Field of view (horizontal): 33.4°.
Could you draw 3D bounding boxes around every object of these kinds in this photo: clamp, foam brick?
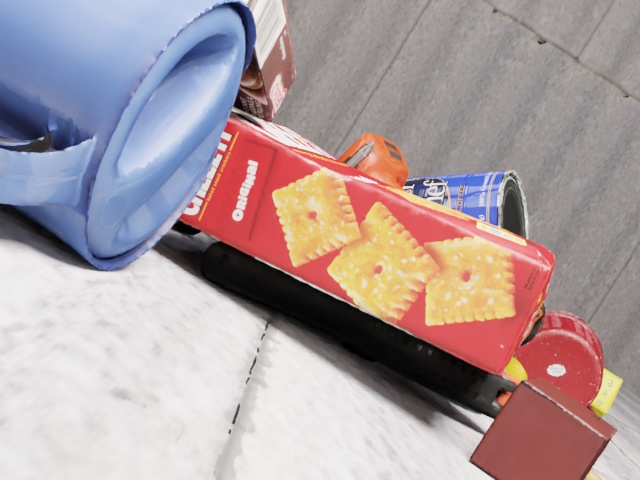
[{"bbox_3d":[0.025,0.052,0.658,0.210,0.036,0.164,28,5,13],"label":"clamp"},{"bbox_3d":[0.121,0.110,0.571,0.053,0.051,0.078,35,6,20],"label":"foam brick"}]

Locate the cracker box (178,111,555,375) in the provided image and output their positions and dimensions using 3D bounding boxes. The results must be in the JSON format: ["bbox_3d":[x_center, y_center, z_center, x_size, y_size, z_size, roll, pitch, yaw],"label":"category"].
[{"bbox_3d":[0.030,-0.004,0.633,0.214,0.072,0.164,26,6,13],"label":"cracker box"}]

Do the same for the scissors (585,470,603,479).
[{"bbox_3d":[0.146,0.136,0.696,0.096,0.016,0.202,32,4,-4],"label":"scissors"}]

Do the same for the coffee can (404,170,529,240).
[{"bbox_3d":[0.103,-0.006,0.934,0.140,0.103,0.102,-3,-11,24],"label":"coffee can"}]

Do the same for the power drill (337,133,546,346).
[{"bbox_3d":[0.093,0.006,0.804,0.188,0.057,0.184,46,11,15],"label":"power drill"}]

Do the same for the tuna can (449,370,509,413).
[{"bbox_3d":[0.087,0.085,0.750,0.086,0.034,0.086,32,4,-3],"label":"tuna can"}]

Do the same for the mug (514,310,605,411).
[{"bbox_3d":[0.218,0.124,0.963,0.117,0.093,0.081,60,11,3],"label":"mug"}]

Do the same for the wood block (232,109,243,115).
[{"bbox_3d":[-0.048,-0.045,0.921,0.090,0.091,0.205,32,4,26],"label":"wood block"}]

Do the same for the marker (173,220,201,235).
[{"bbox_3d":[-0.115,-0.026,0.693,0.020,0.020,0.121,34,4,36],"label":"marker"}]

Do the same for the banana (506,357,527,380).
[{"bbox_3d":[0.105,0.082,0.864,0.197,0.037,0.070,31,14,-21],"label":"banana"}]

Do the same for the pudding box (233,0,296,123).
[{"bbox_3d":[-0.062,-0.115,0.560,0.090,0.039,0.113,24,-18,11],"label":"pudding box"}]

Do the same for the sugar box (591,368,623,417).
[{"bbox_3d":[0.204,0.116,1.058,0.176,0.048,0.093,30,-16,8],"label":"sugar box"}]

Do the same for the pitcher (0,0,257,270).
[{"bbox_3d":[-0.164,-0.096,0.481,0.243,0.145,0.149,29,-16,11],"label":"pitcher"}]
